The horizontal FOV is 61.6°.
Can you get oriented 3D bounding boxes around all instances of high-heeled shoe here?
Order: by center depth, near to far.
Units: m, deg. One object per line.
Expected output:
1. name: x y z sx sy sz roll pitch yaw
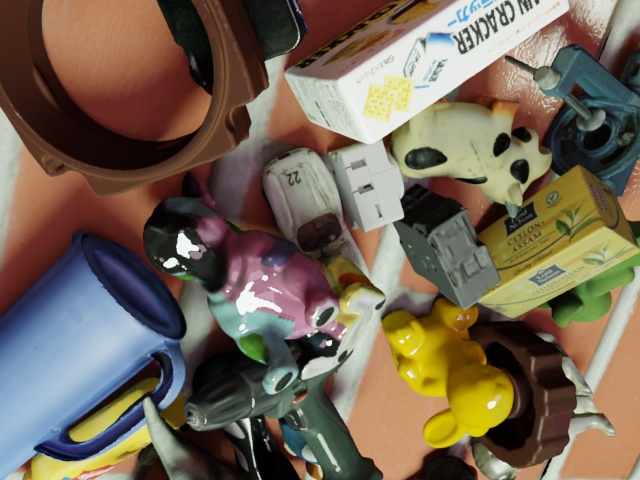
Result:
1. high-heeled shoe: -0.052 0.232 0.618 0.248 0.086 0.145 39 112 -8

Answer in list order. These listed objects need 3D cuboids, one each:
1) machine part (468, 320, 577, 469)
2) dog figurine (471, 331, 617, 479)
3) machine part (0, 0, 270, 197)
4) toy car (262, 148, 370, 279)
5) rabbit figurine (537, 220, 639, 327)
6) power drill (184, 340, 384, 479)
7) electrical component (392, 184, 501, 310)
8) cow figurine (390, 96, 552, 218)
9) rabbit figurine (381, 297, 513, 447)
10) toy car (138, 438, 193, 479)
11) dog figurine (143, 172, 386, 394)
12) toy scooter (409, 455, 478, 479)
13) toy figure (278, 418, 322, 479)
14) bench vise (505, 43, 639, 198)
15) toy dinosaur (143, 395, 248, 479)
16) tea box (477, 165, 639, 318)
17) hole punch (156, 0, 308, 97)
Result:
1. machine part: 0.243 0.190 0.681 0.056 0.179 0.179 -2 108 -21
2. dog figurine: 0.280 0.237 0.758 0.191 0.121 0.172 -30 80 12
3. machine part: -0.158 -0.148 0.427 0.201 0.087 0.201 -17 117 12
4. toy car: -0.001 -0.002 0.588 0.073 0.056 0.201 -27 114 -10
5. rabbit figurine: 0.352 0.053 0.704 0.159 0.121 0.170 -28 130 -16
6. power drill: -0.023 0.199 0.566 0.232 0.086 0.207 -31 95 -52
7. electrical component: 0.141 0.013 0.612 0.058 0.115 0.134 -33 114 -4
8. cow figurine: 0.172 -0.096 0.602 0.195 0.086 0.127 3 113 -16
9. rabbit figurine: 0.157 0.168 0.640 0.122 0.173 0.162 -6 105 -22
10. toy car: -0.190 0.312 0.620 0.089 0.053 0.202 28 96 13
11. dog figurine: -0.064 0.027 0.521 0.191 0.219 0.108 -1 128 -59
12. toy scooter: 0.155 0.397 0.771 0.184 0.075 0.135 -28 115 -6
13. toy figure: -0.001 0.266 0.681 0.064 0.058 0.154 -19 119 20
14. bench vise: 0.330 -0.158 0.617 0.240 0.129 0.223 20 105 -34
15. toy dinosaur: -0.112 0.316 0.537 0.131 0.192 0.404 9 100 13
16. tea box: 0.258 0.007 0.619 0.068 0.098 0.169 24 133 -25
17. hole punch: -0.077 -0.214 0.484 0.116 0.092 0.142 -16 119 16
